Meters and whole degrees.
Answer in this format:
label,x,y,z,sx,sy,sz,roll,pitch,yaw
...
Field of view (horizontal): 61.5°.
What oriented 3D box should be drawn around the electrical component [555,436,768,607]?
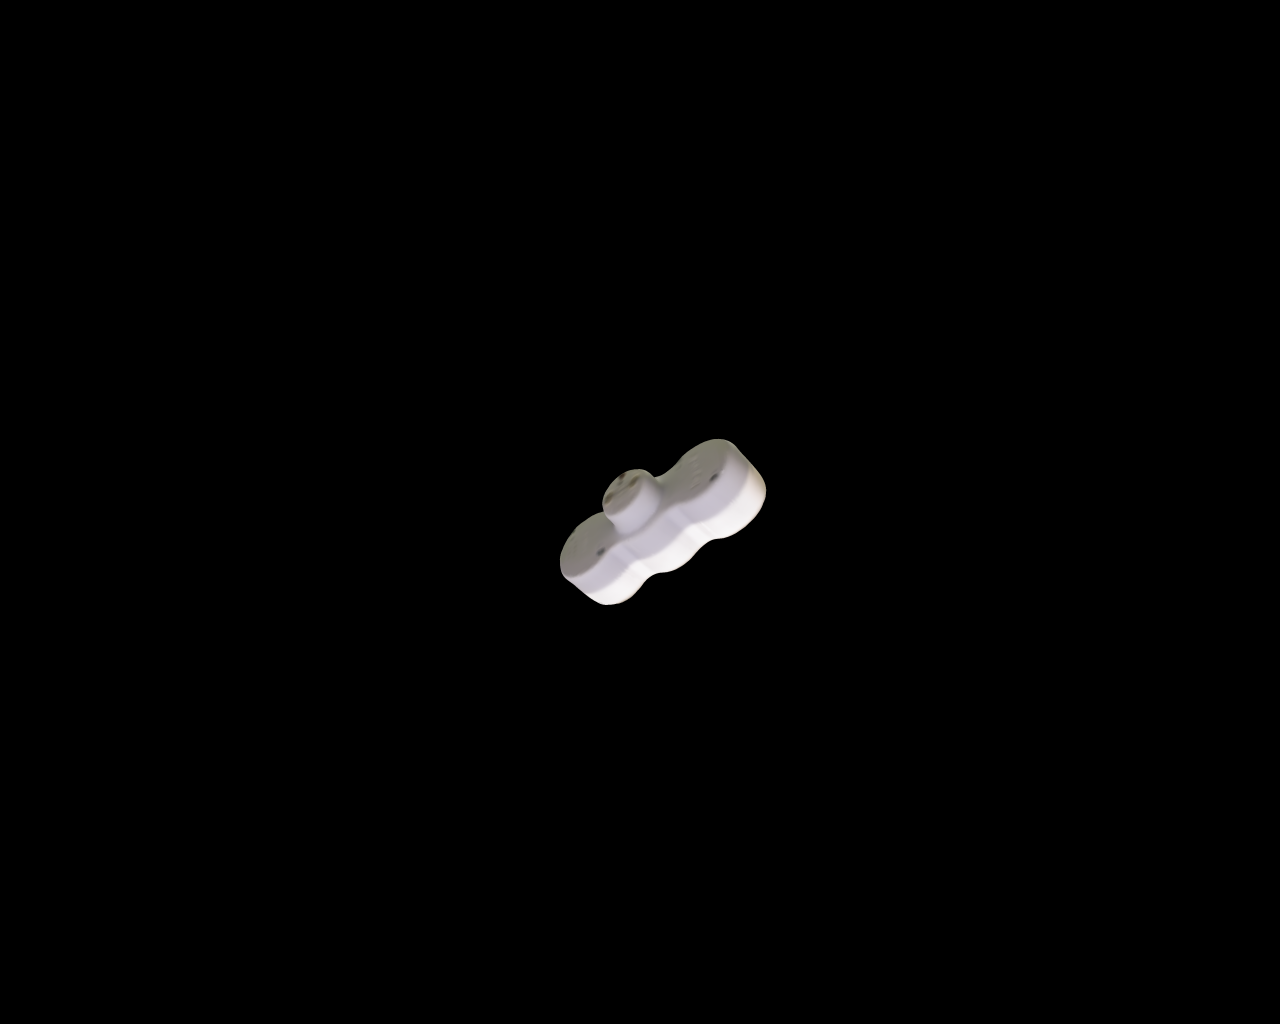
label,x,y,z,sx,sy,sz,roll,pitch,yaw
electrical component,0.001,-0.003,0.650,0.138,0.052,0.073,-33,-58,24
